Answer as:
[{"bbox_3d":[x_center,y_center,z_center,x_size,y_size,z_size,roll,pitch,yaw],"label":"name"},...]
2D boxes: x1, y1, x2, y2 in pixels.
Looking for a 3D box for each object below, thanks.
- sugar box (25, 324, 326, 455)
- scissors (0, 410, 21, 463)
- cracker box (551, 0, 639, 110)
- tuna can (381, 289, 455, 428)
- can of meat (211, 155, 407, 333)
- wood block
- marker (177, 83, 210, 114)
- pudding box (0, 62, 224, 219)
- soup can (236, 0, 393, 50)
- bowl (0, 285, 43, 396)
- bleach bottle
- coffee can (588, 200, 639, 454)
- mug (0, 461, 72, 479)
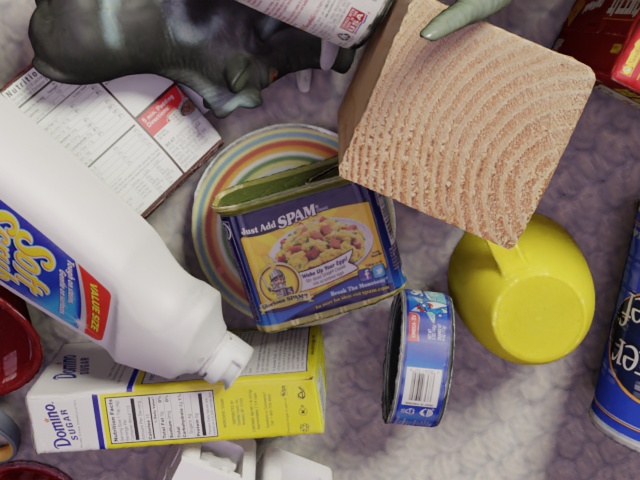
[{"bbox_3d":[-0.085,0.093,0.674,0.176,0.093,0.048,-7,105,4],"label":"sugar box"},{"bbox_3d":[-0.219,0.093,0.669,0.096,0.016,0.202,21,137,-20],"label":"scissors"},{"bbox_3d":[0.247,-0.078,0.586,0.213,0.164,0.072,25,101,-5],"label":"cracker box"},{"bbox_3d":[0.061,0.074,0.668,0.033,0.086,0.086,6,104,-2],"label":"tuna can"},{"bbox_3d":[-0.004,0.001,0.645,0.102,0.057,0.084,-16,105,5],"label":"can of meat"},{"bbox_3d":[0.066,-0.075,0.570,0.091,0.206,0.090,22,103,-4],"label":"wood block"},{"bbox_3d":[-0.108,-0.127,0.658,0.020,0.020,0.121,-41,99,10],"label":"marker"},{"bbox_3d":[-0.127,-0.070,0.642,0.113,0.039,0.090,47,67,-9],"label":"pudding box"},{"bbox_3d":[-0.014,-0.150,0.561,0.102,0.068,0.068,21,104,-18],"label":"soup can"},{"bbox_3d":[-0.248,0.039,0.662,0.162,0.055,0.162,2,143,2],"label":"bowl"},{"bbox_3d":[-0.143,-0.003,0.595,0.251,0.068,0.103,36,134,-5],"label":"bleach bottle"},{"bbox_3d":[0.230,0.055,0.650,0.103,0.103,0.140,9,104,-1],"label":"coffee can"},{"bbox_3d":[-0.215,0.200,0.709,0.117,0.081,0.093,38,102,-8],"label":"mug"}]
